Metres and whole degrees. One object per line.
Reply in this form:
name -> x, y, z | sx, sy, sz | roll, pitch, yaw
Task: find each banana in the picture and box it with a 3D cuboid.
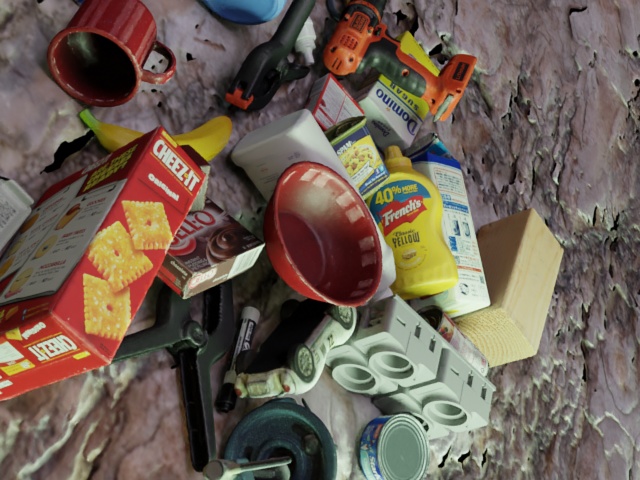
banana -> -0.154, -0.102, 1.102 | 0.197, 0.037, 0.069 | -2, 74, -50

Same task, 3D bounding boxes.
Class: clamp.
clamp -> -0.137, 0.094, 1.020 | 0.164, 0.036, 0.210 | 44, 42, -30
clamp -> -0.051, -0.213, 1.233 | 0.171, 0.039, 0.120 | -50, 151, -48

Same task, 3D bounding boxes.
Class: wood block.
wood block -> 0.253, 0.064, 1.444 | 0.090, 0.091, 0.205 | 50, 41, -21

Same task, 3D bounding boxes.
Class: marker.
marker -> -0.083, 0.122, 1.084 | 0.020, 0.020, 0.121 | 39, 46, -30

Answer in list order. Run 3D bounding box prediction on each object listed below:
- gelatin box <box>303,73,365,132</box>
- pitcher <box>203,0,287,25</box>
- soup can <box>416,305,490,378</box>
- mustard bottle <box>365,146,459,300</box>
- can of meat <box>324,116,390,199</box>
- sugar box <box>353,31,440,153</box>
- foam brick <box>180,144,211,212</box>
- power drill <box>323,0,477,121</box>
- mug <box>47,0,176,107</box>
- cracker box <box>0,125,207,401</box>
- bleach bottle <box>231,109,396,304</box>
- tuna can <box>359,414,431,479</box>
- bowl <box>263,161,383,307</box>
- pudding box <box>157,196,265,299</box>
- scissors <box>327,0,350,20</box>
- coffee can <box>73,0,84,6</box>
gelatin box -> 0.014, -0.152, 1.328 | 0.073, 0.030, 0.089 | 45, 43, -26
pitcher -> -0.071, -0.381, 1.269 | 0.149, 0.145, 0.242 | 21, 54, -8
soup can -> 0.153, 0.137, 1.309 | 0.102, 0.069, 0.068 | 46, 43, -24
mustard bottle -> 0.106, -0.026, 1.316 | 0.058, 0.096, 0.191 | 36, 41, -65
can of meat -> 0.026, -0.087, 1.263 | 0.102, 0.058, 0.084 | -36, 109, -28
sugar box -> 0.106, -0.199, 1.444 | 0.093, 0.048, 0.176 | 48, 40, -19
foam brick -> -0.153, -0.058, 1.040 | 0.078, 0.051, 0.053 | -9, 123, -35
power drill -> 0.108, -0.249, 1.396 | 0.187, 0.057, 0.184 | 27, 50, -2
mug -> -0.197, -0.187, 1.044 | 0.117, 0.093, 0.081 | 17, 45, -3
cracker box -> -0.201, 0.021, 0.883 | 0.072, 0.164, 0.213 | 47, 42, -25
bleach bottle -> 0.007, -0.020, 1.212 | 0.250, 0.103, 0.068 | 58, 32, -20
tuna can -> 0.083, 0.238, 1.193 | 0.085, 0.034, 0.086 | 12, 73, -42
bowl -> -0.007, 0.001, 1.113 | 0.161, 0.055, 0.162 | 27, 50, -38
pudding box -> -0.124, 0.004, 1.050 | 0.090, 0.039, 0.113 | 39, 32, 19
scissors -> 0.034, -0.370, 1.471 | 0.096, 0.016, 0.202 | 4, 68, -48
coffee can -> -0.190, -0.303, 1.079 | 0.102, 0.141, 0.103 | 25, 54, -40
